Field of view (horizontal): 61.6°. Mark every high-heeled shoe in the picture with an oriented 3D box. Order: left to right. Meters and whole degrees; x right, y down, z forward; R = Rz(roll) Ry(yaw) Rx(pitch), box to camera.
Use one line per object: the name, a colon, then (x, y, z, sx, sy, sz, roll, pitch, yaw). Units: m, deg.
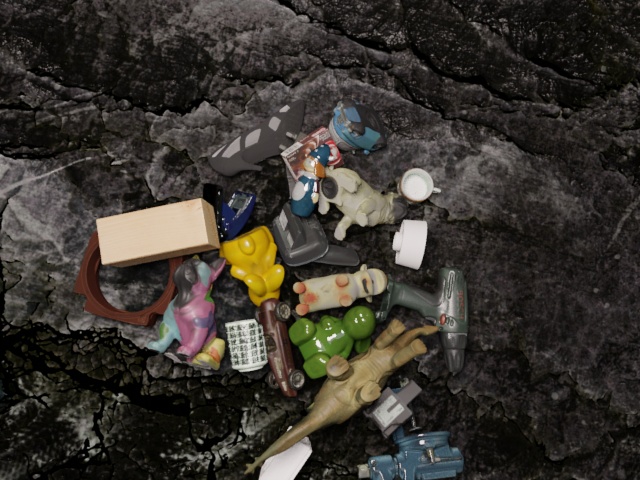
high-heeled shoe: (-0.143, -0.237, 1.226, 0.145, 0.086, 0.249, 16, 59, 28)

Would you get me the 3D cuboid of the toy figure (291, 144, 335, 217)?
toy figure: (-0.017, -0.124, 1.105, 0.064, 0.058, 0.154, 22, 106, 14)

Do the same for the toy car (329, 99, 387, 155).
toy car: (0.075, -0.245, 1.208, 0.103, 0.161, 0.109, -31, 72, 33)

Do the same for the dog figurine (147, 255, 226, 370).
dog figurine: (-0.248, 0.140, 1.105, 0.109, 0.191, 0.219, 4, 66, 27)

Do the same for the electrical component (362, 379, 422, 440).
electrical component: (0.150, 0.330, 1.071, 0.119, 0.047, 0.075, -44, 66, -9)

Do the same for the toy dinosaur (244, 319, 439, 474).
toy dinosaur: (0.056, 0.290, 1.037, 0.471, 0.198, 0.105, -27, 65, -26)

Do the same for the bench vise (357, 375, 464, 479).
bench vise: (0.175, 0.411, 1.121, 0.224, 0.128, 0.241, -9, 62, 3)

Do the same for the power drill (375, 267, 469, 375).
power drill: (0.228, 0.165, 1.177, 0.207, 0.086, 0.232, 10, 81, 1)

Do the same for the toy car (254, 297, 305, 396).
toy car: (-0.086, 0.216, 1.081, 0.053, 0.089, 0.202, -7, 85, -44)

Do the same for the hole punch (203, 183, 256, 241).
hole punch: (-0.200, -0.059, 1.153, 0.092, 0.142, 0.115, 3, 98, -33)

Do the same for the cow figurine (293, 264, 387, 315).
cow figurine: (0.050, 0.107, 1.155, 0.195, 0.127, 0.085, -13, 87, 11)

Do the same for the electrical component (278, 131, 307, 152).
electrical component: (-0.040, -0.201, 1.180, 0.094, 0.021, 0.063, 26, 81, -1)

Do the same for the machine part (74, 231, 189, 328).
machine part: (-0.394, 0.072, 1.135, 0.201, 0.087, 0.201, 15, 81, -1)

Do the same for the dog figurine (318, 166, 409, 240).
dog figurine: (0.098, -0.098, 1.176, 0.190, 0.121, 0.172, -21, 93, -45)

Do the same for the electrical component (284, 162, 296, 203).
electrical component: (-0.023, -0.153, 1.214, 0.115, 0.058, 0.134, -4, 81, -7)

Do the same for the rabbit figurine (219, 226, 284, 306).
rabbit figurine: (-0.126, 0.066, 1.139, 0.122, 0.162, 0.173, -20, 102, -20)

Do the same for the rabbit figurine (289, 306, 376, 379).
rabbit figurine: (0.051, 0.201, 1.110, 0.170, 0.159, 0.121, -33, 63, 17)

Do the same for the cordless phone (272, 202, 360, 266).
cordless phone: (-0.003, -0.004, 1.186, 0.184, 0.088, 0.147, 11, 35, -30)
